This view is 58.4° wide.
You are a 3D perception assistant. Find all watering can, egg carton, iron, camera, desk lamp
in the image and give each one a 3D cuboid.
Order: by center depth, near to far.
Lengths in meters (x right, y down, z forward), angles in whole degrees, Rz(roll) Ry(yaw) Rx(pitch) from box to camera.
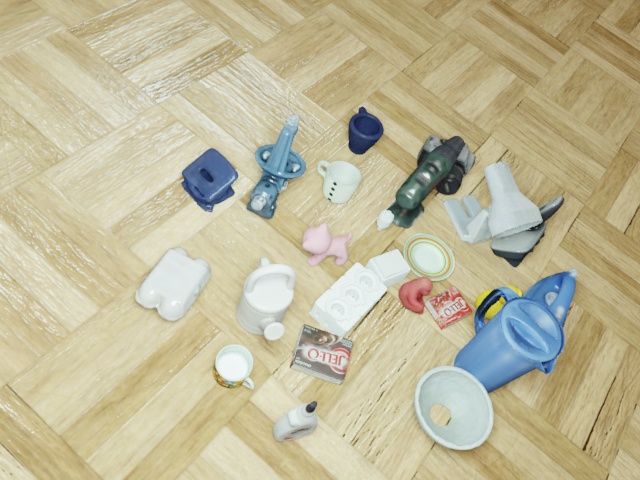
[{"bbox_3d":[-0.098,0.110,1.118,0.101,0.194,0.172,-21,66,-27],"label":"watering can"},{"bbox_3d":[-0.291,0.088,1.149,0.107,0.069,0.150,27,54,1],"label":"egg carton"},{"bbox_3d":[0.546,0.139,1.331,0.118,0.141,0.259,34,55,6],"label":"iron"},{"bbox_3d":[0.416,-0.075,1.384,0.118,0.213,0.203,-12,62,-23],"label":"desk lamp"},{"bbox_3d":[0.333,-0.197,1.507,0.143,0.100,0.137,22,54,-3],"label":"camera"}]

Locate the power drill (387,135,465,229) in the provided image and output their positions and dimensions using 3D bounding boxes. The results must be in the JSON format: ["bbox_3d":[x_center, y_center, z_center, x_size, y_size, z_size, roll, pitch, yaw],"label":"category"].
[{"bbox_3d":[0.243,-0.129,1.369,0.075,0.208,0.230,38,55,9],"label":"power drill"}]

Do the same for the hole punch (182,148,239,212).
[{"bbox_3d":[-0.249,-0.137,1.293,0.101,0.091,0.108,-35,73,-32],"label":"hole punch"}]

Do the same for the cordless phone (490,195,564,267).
[{"bbox_3d":[0.513,-0.032,1.404,0.094,0.185,0.148,38,55,9],"label":"cordless phone"}]

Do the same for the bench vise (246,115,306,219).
[{"bbox_3d":[-0.087,-0.160,1.279,0.121,0.219,0.207,9,56,-11],"label":"bench vise"}]

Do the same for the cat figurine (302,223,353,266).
[{"bbox_3d":[0.012,0.005,1.267,0.128,0.117,0.067,-4,60,-20],"label":"cat figurine"}]

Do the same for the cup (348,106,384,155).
[{"bbox_3d":[0.107,-0.280,1.494,0.092,0.095,0.117,1,58,-17],"label":"cup"}]

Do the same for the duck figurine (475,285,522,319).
[{"bbox_3d":[0.419,0.137,1.327,0.105,0.086,0.077,-7,61,-21],"label":"duck figurine"}]

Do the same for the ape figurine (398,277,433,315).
[{"bbox_3d":[0.221,0.114,1.277,0.076,0.092,0.078,37,55,9],"label":"ape figurine"}]

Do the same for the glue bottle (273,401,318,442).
[{"bbox_3d":[-0.032,0.317,1.017,0.078,0.173,0.037,-9,61,-22],"label":"glue bottle"}]

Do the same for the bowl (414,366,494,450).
[{"bbox_3d":[0.257,0.344,1.150,0.168,0.074,0.167,8,56,-12],"label":"bowl"}]
